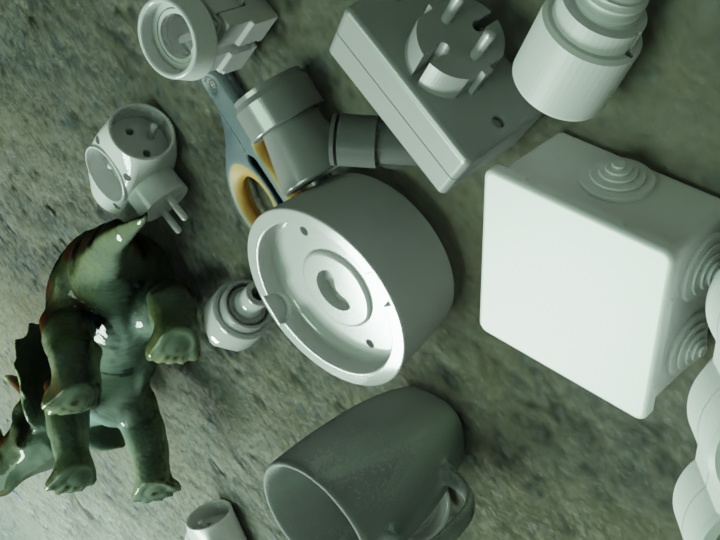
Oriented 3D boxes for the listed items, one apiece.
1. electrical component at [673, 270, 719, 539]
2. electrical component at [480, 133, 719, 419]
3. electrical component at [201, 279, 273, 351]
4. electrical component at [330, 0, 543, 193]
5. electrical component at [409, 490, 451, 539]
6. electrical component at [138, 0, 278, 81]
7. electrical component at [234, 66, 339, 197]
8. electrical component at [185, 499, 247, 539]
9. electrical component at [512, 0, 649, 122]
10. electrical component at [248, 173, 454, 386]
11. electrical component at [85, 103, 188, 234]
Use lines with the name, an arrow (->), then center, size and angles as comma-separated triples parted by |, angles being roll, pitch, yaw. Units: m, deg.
electrical component -> 0.154, 0.052, 0.417 | 0.052, 0.073, 0.138 | 3, 113, 3
electrical component -> 0.100, -0.001, 0.450 | 0.100, 0.048, 0.099 | 30, 140, 34
electrical component -> -0.077, 0.026, 0.712 | 0.043, 0.043, 0.062 | 54, 146, 4
electrical component -> 0.036, -0.088, 0.446 | 0.083, 0.047, 0.075 | 53, 160, 5
electrical component -> 0.024, 0.143, 0.680 | 0.055, 0.048, 0.066 | 18, 132, 54
electrical component -> -0.082, -0.127, 0.563 | 0.048, 0.055, 0.066 | 52, 133, 6
electrical component -> -0.035, -0.073, 0.567 | 0.055, 0.045, 0.045 | 59, 148, -3
electrical component -> -0.134, 0.248, 0.979 | 0.079, 0.044, 0.077 | 7, 123, 50
electrical component -> 0.086, -0.090, 0.398 | 0.040, 0.040, 0.078 | 46, 146, 15
electrical component -> 0.000, 0.000, 0.568 | 0.108, 0.060, 0.108 | 30, 141, 28
electrical component -> -0.143, -0.059, 0.721 | 0.079, 0.044, 0.077 | 51, 147, 7
